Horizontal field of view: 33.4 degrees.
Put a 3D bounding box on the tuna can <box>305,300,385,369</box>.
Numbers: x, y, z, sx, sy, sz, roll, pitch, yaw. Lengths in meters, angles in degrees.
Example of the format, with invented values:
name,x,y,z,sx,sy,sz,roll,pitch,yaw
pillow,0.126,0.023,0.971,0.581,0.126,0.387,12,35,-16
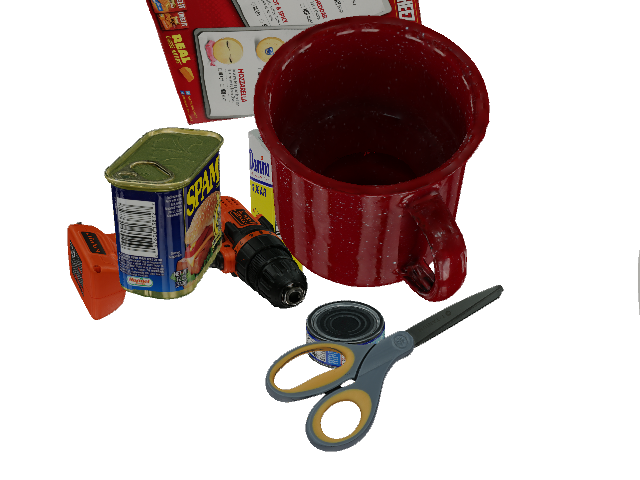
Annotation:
name,x,y,z,sx,sy,sz,roll,pitch,yaw
tuna can,0.027,0.099,1.137,0.086,0.034,0.086,-1,29,0

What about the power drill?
name,x,y,z,sx,sy,sz,roll,pitch,yaw
power drill,-0.122,0.021,0.959,0.187,0.057,0.185,-8,26,-24

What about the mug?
name,x,y,z,sx,sy,sz,roll,pitch,yaw
mug,0.026,-0.025,0.446,0.093,0.117,0.081,-26,-30,-16

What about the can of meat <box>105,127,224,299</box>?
name,x,y,z,sx,sy,sz,roll,pitch,yaw
can of meat,-0.101,-0.019,0.719,0.057,0.084,0.102,6,26,11

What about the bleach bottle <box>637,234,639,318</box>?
name,x,y,z,sx,sy,sz,roll,pitch,yaw
bleach bottle,0.281,0.021,0.765,0.103,0.068,0.250,6,20,15

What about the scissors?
name,x,y,z,sx,sy,sz,roll,pitch,yaw
scissors,0.060,0.098,0.808,0.201,0.096,0.016,-14,-30,-8

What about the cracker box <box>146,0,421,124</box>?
name,x,y,z,sx,sy,sz,roll,pitch,yaw
cracker box,-0.026,-0.190,0.882,0.214,0.072,0.164,-7,-46,8

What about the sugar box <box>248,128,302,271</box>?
name,x,y,z,sx,sy,sz,roll,pitch,yaw
sugar box,-0.055,-0.041,1.300,0.048,0.176,0.093,-11,26,-17
